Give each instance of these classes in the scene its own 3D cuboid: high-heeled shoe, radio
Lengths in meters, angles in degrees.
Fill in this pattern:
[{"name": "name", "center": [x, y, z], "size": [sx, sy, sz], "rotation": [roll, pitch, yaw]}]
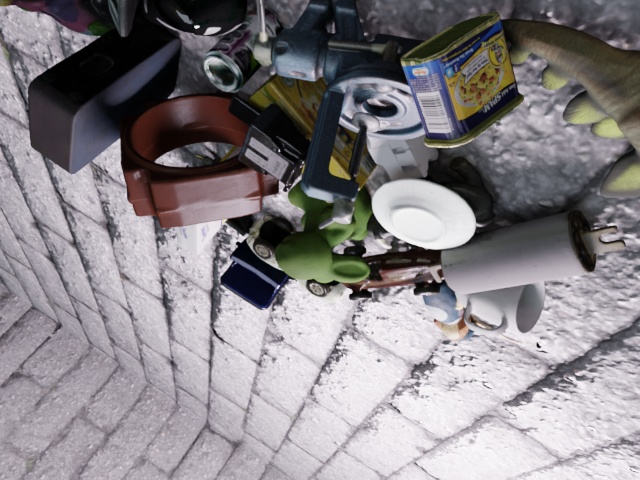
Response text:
[{"name": "high-heeled shoe", "center": [-0.172, -0.266, 0.637], "size": [0.249, 0.145, 0.086], "rotation": [2, 133, 38]}, {"name": "radio", "center": [-0.291, -0.207, 0.743], "size": [0.073, 0.229, 0.131], "rotation": [34, 143, -1]}]

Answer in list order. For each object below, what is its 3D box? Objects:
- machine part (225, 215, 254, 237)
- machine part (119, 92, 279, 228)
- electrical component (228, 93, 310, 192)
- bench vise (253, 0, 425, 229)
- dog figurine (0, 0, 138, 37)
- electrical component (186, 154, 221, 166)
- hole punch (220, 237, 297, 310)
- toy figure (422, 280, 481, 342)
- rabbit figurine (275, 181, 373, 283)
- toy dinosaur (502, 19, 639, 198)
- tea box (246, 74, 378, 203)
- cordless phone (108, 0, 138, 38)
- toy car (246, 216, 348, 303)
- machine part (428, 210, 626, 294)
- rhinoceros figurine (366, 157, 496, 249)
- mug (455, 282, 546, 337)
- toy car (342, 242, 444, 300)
[{"name": "machine part", "center": [-0.146, -0.056, 0.971], "size": [0.084, 0.039, 0.139], "rotation": [44, 148, -2]}, {"name": "machine part", "center": [-0.164, -0.118, 0.735], "size": [0.201, 0.201, 0.087], "rotation": [-11, 136, -10]}, {"name": "electrical component", "center": [-0.065, -0.120, 0.635], "size": [0.119, 0.048, 0.075], "rotation": [37, 145, -5]}, {"name": "bench vise", "center": [0.024, -0.136, 0.551], "size": [0.224, 0.240, 0.129], "rotation": [15, 165, -6]}, {"name": "dog figurine", "center": [-0.365, -0.316, 0.686], "size": [0.109, 0.219, 0.191], "rotation": [7, 136, 41]}, {"name": "electrical component", "center": [-0.197, -0.110, 0.946], "size": [0.078, 0.045, 0.102], "rotation": [18, 157, -25]}, {"name": "hole punch", "center": [-0.108, 0.047, 0.992], "size": [0.142, 0.116, 0.092], "rotation": [30, 139, 2]}, {"name": "toy figure", "center": [0.204, 0.113, 0.851], "size": [0.154, 0.058, 0.064], "rotation": [58, 179, -32]}, {"name": "rabbit figurine", "center": [-0.002, -0.002, 0.785], "size": [0.121, 0.170, 0.159], "rotation": [-2, 130, 44]}, {"name": "toy dinosaur", "center": [0.320, -0.098, 0.445], "size": [0.472, 0.105, 0.198], "rotation": [40, 152, 15]}, {"name": "tea box", "center": [-0.001, -0.143, 0.679], "size": [0.169, 0.098, 0.068], "rotation": [49, 144, -16]}, {"name": "cordless phone", "center": [-0.239, -0.344, 0.635], "size": [0.146, 0.089, 0.184], "rotation": [65, 151, 6]}, {"name": "toy car", "center": [-0.037, 0.033, 0.946], "size": [0.202, 0.073, 0.056], "rotation": [35, 146, 2]}, {"name": "machine part", "center": [0.240, 0.018, 0.664], "size": [0.243, 0.079, 0.079], "rotation": [-15, 121, 43]}, {"name": "rhinoceros figurine", "center": [0.138, -0.041, 0.711], "size": [0.190, 0.073, 0.112], "rotation": [-10, 135, 46]}, {"name": "mug", "center": [0.238, 0.084, 0.744], "size": [0.107, 0.109, 0.080], "rotation": [17, 149, 48]}, {"name": "toy car", "center": [0.103, 0.046, 0.824], "size": [0.202, 0.053, 0.089], "rotation": [-10, 81, 50]}]
